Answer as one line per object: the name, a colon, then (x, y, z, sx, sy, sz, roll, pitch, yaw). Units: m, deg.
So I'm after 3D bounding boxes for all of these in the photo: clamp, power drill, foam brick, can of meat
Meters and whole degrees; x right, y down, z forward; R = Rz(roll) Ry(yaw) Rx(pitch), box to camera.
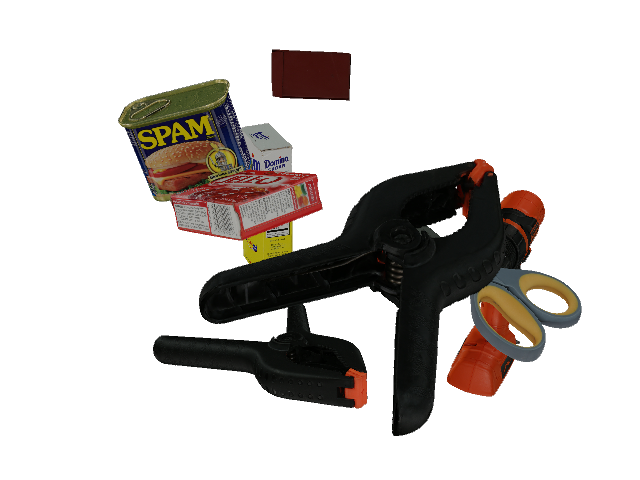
clamp: (0.042, 0.019, 0.505, 0.171, 0.039, 0.120, -34, 60, -30)
power drill: (0.173, 0.059, 1.067, 0.057, 0.188, 0.184, 18, 29, 19)
clamp: (-0.024, 0.098, 0.946, 0.210, 0.036, 0.164, 14, 24, 43)
foam brick: (-0.011, -0.180, 1.158, 0.078, 0.051, 0.053, 0, 11, -15)
can of meat: (-0.120, -0.089, 0.969, 0.102, 0.084, 0.057, -12, 30, 10)

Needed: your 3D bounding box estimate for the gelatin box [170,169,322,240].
gelatin box: (-0.054, -0.028, 0.767, 0.073, 0.030, 0.089, -21, 18, -34)

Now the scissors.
scissors: (0.131, 0.017, 0.854, 0.096, 0.016, 0.202, -12, 46, -20)

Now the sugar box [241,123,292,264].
sugar box: (-0.067, -0.045, 1.303, 0.048, 0.176, 0.093, -11, 26, -18)
